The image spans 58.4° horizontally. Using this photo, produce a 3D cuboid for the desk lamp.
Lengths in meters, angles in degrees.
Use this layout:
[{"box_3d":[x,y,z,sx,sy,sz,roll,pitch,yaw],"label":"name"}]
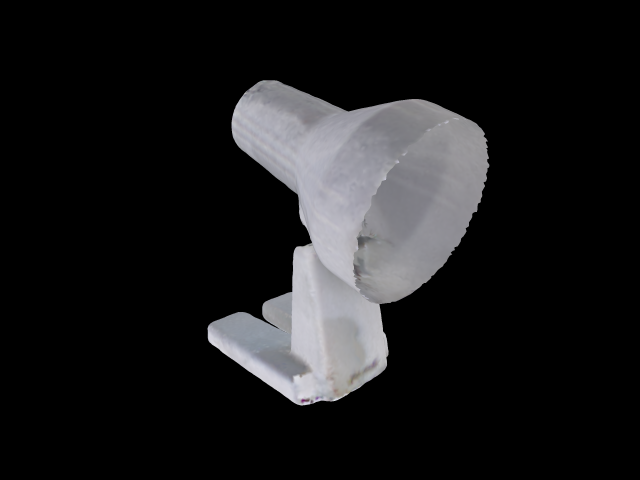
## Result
[{"box_3d":[0.004,0.001,0.400,0.118,0.214,0.202,-17,26,-41],"label":"desk lamp"}]
